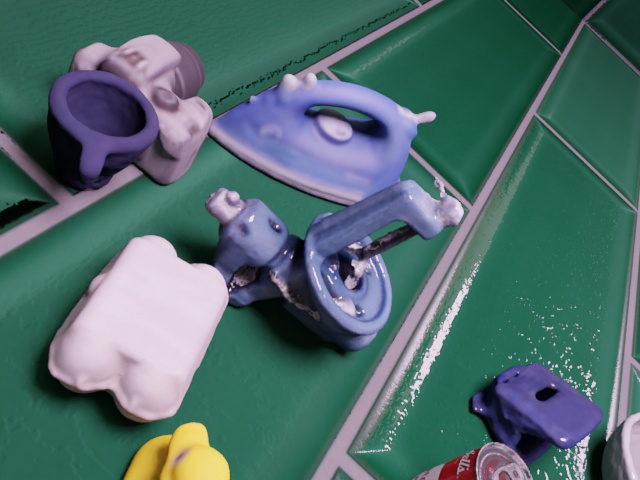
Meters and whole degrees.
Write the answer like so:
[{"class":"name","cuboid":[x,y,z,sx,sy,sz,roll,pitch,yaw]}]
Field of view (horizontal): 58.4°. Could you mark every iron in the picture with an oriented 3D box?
[{"class":"iron","cuboid":[0.010,-0.139,0.691,0.259,0.141,0.118,13,50,-30]}]

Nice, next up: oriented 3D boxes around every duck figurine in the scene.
[{"class":"duck figurine","cuboid":[-0.092,0.179,0.396,0.078,0.086,0.104,10,52,-32]}]

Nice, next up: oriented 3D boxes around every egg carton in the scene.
[{"class":"egg carton","cuboid":[-0.140,0.067,0.462,0.107,0.069,0.150,31,43,-13]}]

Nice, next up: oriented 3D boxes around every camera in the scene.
[{"class":"camera","cuboid":[-0.165,-0.157,0.600,0.143,0.100,0.137,40,42,-4]}]

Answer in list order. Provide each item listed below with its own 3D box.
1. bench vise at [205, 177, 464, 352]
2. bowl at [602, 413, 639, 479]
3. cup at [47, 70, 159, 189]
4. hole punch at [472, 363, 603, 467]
[{"class":"bench vise","cuboid":[0.005,0.011,0.507,0.208,0.219,0.121,17,48,-27]},{"class":"bowl","cuboid":[0.394,0.299,0.685,0.168,0.074,0.167,21,47,-23]},{"class":"cup","cuboid":[-0.203,-0.079,0.512,0.092,0.094,0.117,17,48,-26]},{"class":"hole punch","cuboid":[0.245,0.189,0.646,0.109,0.091,0.101,-12,65,-43]}]
